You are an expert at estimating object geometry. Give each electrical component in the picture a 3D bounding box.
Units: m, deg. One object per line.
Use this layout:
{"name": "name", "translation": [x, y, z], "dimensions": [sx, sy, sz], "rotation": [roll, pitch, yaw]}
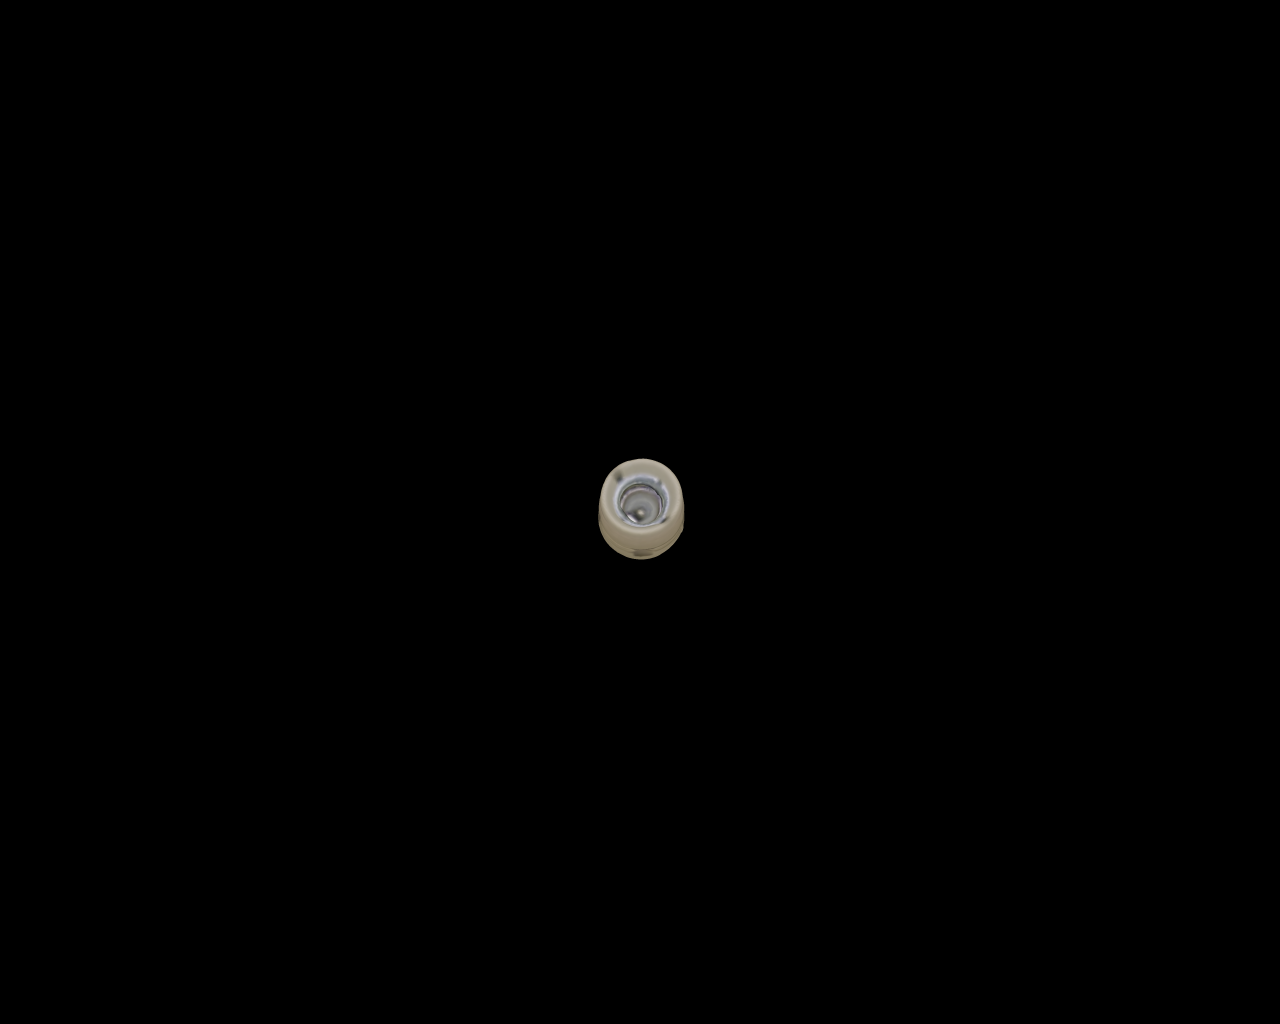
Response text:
{"name": "electrical component", "translation": [0.001, -0.003, 0.650], "dimensions": [0.055, 0.055, 0.047], "rotation": [0, -18, 0]}
